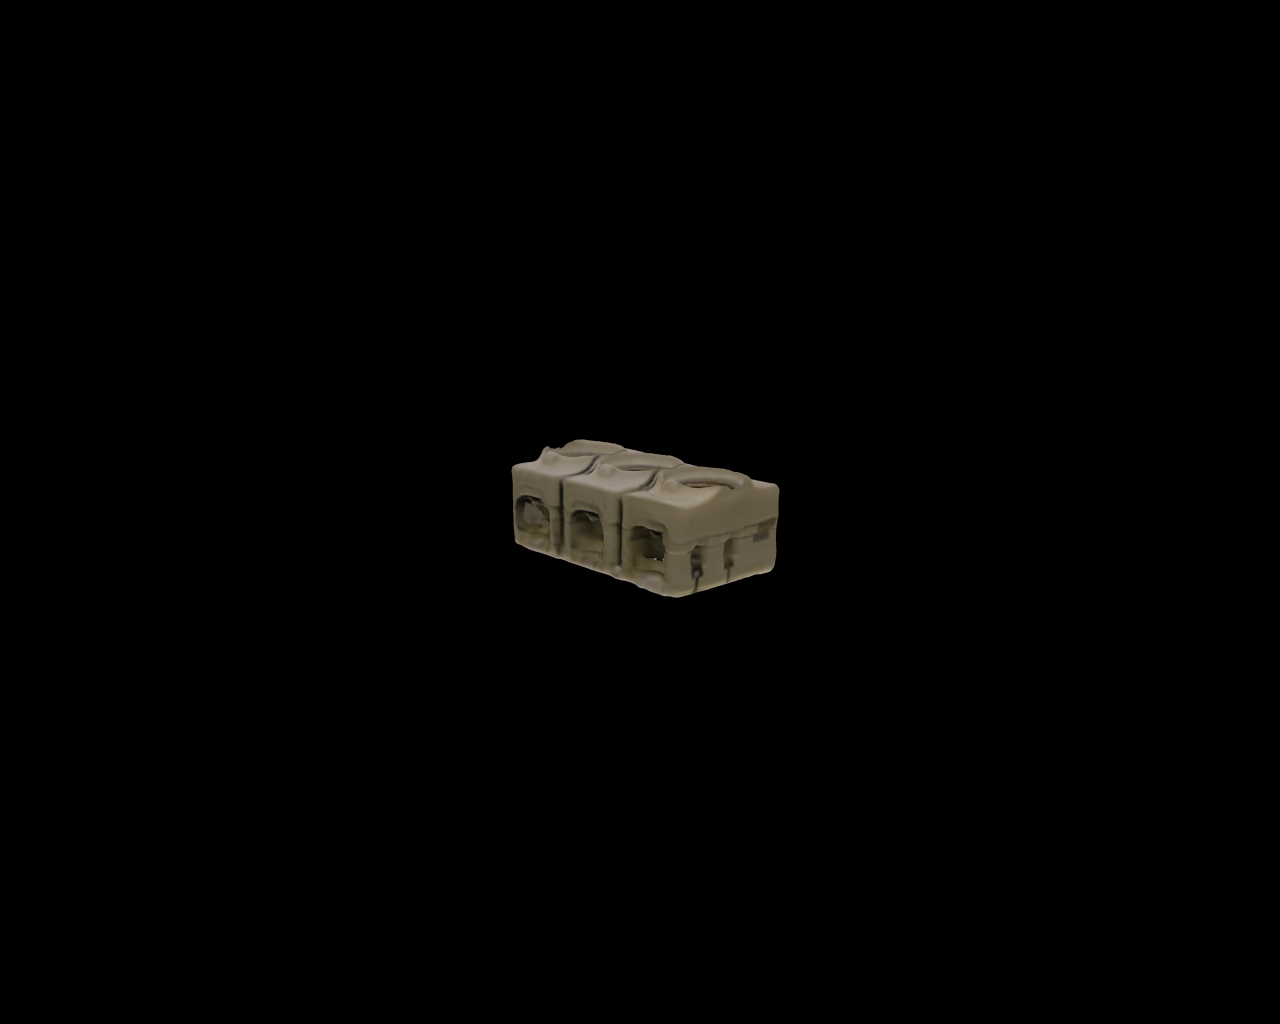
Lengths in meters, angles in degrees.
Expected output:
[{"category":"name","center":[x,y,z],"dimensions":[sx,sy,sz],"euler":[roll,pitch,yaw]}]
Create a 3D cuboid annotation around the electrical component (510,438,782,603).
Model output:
[{"category":"electrical component","center":[0.001,-0.003,0.650],"dimensions":[0.090,0.061,0.150],"euler":[-14,20,-42]}]
